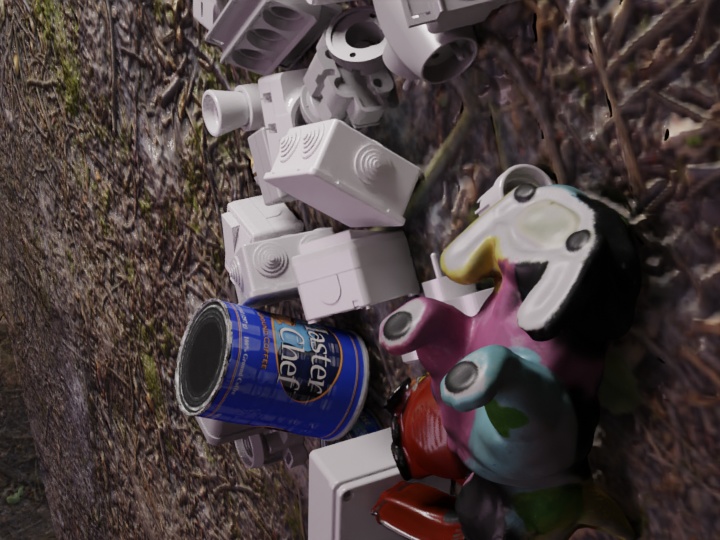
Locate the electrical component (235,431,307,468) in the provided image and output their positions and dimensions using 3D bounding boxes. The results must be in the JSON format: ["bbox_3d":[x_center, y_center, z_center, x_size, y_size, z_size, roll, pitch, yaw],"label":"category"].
[{"bbox_3d":[-0.100,0.179,1.154,0.078,0.057,0.058,61,149,27],"label":"electrical component"}]

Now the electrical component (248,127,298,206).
[{"bbox_3d":[-0.074,-0.094,0.985,0.077,0.047,0.065,-17,88,63],"label":"electrical component"}]

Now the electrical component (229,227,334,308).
[{"bbox_3d":[-0.066,-0.001,0.957,0.100,0.100,0.048,146,111,-73],"label":"electrical component"}]

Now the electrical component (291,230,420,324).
[{"bbox_3d":[0.000,0.000,0.847,0.062,0.096,0.061,-16,89,34],"label":"electrical component"}]

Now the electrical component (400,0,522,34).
[{"bbox_3d":[0.050,-0.215,0.669,0.063,0.079,0.121,145,110,-84],"label":"electrical component"}]

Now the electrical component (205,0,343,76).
[{"bbox_3d":[-0.072,-0.216,0.895,0.121,0.079,0.063,-29,48,62],"label":"electrical component"}]

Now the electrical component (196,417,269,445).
[{"bbox_3d":[-0.113,0.123,1.092,0.078,0.113,0.057,55,144,34],"label":"electrical component"}]

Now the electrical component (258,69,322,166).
[{"bbox_3d":[-0.047,-0.125,0.914,0.056,0.050,0.089,9,111,61],"label":"electrical component"}]

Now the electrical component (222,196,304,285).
[{"bbox_3d":[-0.099,-0.017,1.053,0.061,0.061,0.096,48,142,42],"label":"electrical component"}]

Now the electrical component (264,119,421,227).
[{"bbox_3d":[-0.013,-0.073,0.827,0.100,0.100,0.048,3,68,62],"label":"electrical component"}]

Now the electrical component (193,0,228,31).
[{"bbox_3d":[-0.119,-0.264,0.984,0.055,0.050,0.089,45,140,45],"label":"electrical component"}]

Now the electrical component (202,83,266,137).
[{"bbox_3d":[-0.117,-0.153,1.028,0.045,0.055,0.045,37,134,51],"label":"electrical component"}]

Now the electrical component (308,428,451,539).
[{"bbox_3d":[0.016,0.191,0.886,0.056,0.109,0.108,43,139,50],"label":"electrical component"}]

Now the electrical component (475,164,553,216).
[{"bbox_3d":[0.099,-0.042,0.692,0.046,0.040,0.040,140,113,-67],"label":"electrical component"}]

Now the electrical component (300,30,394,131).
[{"bbox_3d":[-0.013,-0.139,0.837,0.078,0.058,0.057,65,149,19],"label":"electrical component"}]

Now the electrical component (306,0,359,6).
[{"bbox_3d":[-0.021,-0.251,0.791,0.062,0.061,0.096,44,139,46],"label":"electrical component"}]

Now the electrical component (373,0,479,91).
[{"bbox_3d":[0.039,-0.159,0.743,0.077,0.043,0.079,62,150,25],"label":"electrical component"}]

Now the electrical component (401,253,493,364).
[{"bbox_3d":[0.066,0.022,0.768,0.138,0.052,0.073,-20,85,63],"label":"electrical component"}]
